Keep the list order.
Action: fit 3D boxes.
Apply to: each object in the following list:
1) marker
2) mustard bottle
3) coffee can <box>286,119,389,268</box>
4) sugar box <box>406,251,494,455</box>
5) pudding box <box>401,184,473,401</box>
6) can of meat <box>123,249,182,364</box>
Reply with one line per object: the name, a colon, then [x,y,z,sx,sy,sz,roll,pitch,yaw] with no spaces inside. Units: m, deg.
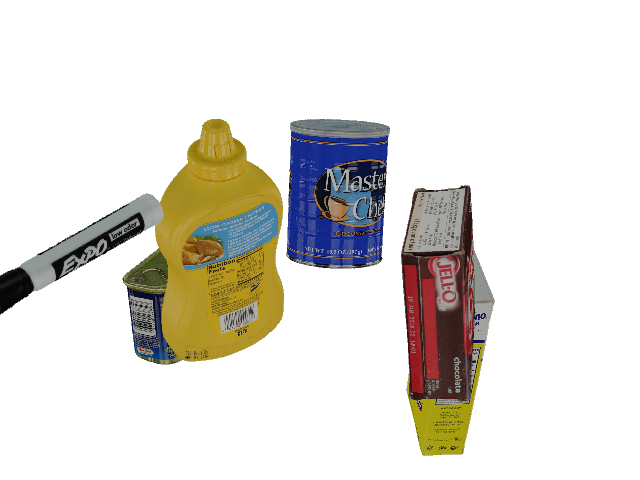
marker: [-0.138,0.007,0.595,0.020,0.020,0.120,0,26,47]
mustard bottle: [-0.073,-0.003,0.782,0.096,0.192,0.058,-20,44,-25]
coffee can: [0.017,-0.051,1.111,0.103,0.140,0.103,2,13,-1]
sugar box: [0.111,0.096,0.947,0.048,0.176,0.093,-2,34,-6]
pudding box: [0.070,0.027,0.618,0.039,0.090,0.113,-1,21,8]
can of meat: [-0.143,0.060,1.037,0.057,0.084,0.102,9,27,21]
